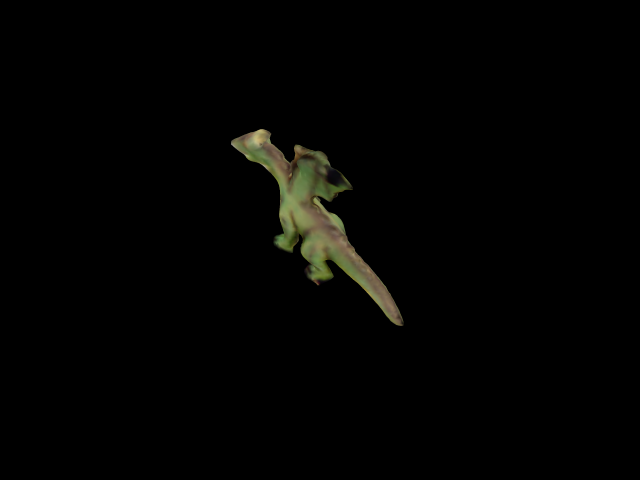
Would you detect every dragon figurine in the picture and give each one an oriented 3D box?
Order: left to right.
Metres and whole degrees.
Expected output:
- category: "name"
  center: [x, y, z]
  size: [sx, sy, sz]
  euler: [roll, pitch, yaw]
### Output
- category: "dragon figurine"
  center: [0.003, -0.043, 0.850]
  size: [0.414, 0.124, 0.237]
  euler: [40, -23, 21]
